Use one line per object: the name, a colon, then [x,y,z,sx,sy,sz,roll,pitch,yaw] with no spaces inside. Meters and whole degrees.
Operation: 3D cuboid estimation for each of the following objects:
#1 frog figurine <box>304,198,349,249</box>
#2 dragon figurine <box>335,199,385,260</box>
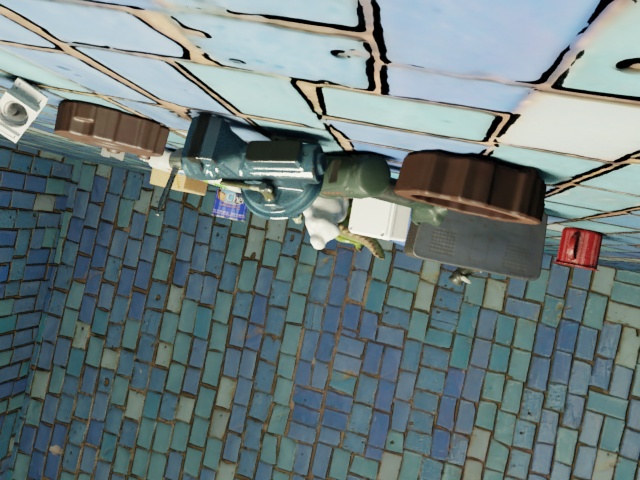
frog figurine: [0.005,-0.060,1.168,0.123,0.159,0.137,13,180,34]
dragon figurine: [0.004,-0.067,1.326,0.242,0.121,0.416,16,-165,-20]
